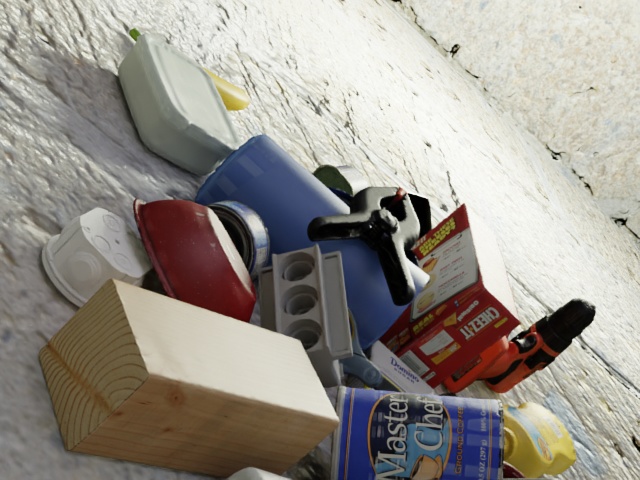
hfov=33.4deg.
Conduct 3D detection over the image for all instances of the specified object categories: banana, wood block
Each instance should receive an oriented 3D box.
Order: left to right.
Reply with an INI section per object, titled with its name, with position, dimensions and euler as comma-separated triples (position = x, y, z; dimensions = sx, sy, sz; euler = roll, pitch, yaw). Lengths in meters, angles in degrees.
[wood block]
position = -0.093, 0.113, 0.801
dimensions = 0.205, 0.090, 0.091
euler = 24, 30, -47
[banana]
position = -0.154, -0.208, 1.361
dimensions = 0.197, 0.037, 0.070
euler = 31, 27, -38

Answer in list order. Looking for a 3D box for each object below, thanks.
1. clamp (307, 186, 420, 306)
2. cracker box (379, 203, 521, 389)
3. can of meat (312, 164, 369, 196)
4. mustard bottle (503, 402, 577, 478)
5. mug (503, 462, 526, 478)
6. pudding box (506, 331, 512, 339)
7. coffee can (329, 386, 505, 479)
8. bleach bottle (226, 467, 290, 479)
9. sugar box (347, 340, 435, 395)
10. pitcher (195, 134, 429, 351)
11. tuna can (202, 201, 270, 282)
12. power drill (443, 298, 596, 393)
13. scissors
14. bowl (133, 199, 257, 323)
[clamp]
position = 0.049, -0.013, 1.061
dimensions = 0.120, 0.039, 0.171
euler = 38, 28, -13
[cracker box]
position = 0.140, 0.071, 1.250
dimensions = 0.072, 0.164, 0.213
euler = 43, 20, -18
[can of meat]
position = 0.005, -0.045, 1.289
dimensions = 0.057, 0.102, 0.083
euler = 49, 18, 8
[mustard bottle]
position = 0.244, 0.244, 1.293
dimensions = 0.096, 0.058, 0.191
euler = 56, 21, 24
[mug]
position = 0.168, 0.270, 1.053
dimensions = 0.093, 0.082, 0.117
euler = 33, 24, -35
[pudding box]
position = 0.189, 0.099, 1.428
dimensions = 0.114, 0.039, 0.089
euler = 36, 8, 37
[coffee can]
position = 0.081, 0.182, 0.912
dimensions = 0.140, 0.103, 0.102
euler = 4, 23, 4
[bleach bottle]
position = 0.022, 0.249, 0.824
dimensions = 0.250, 0.068, 0.103
euler = 30, 26, -45
[sugar box]
position = 0.069, 0.177, 1.080
dimensions = 0.093, 0.048, 0.176
euler = 42, 17, -8
[pitcher]
position = -0.007, 0.001, 1.132
dimensions = 0.243, 0.145, 0.149
euler = 45, 0, 1
[tuna can]
position = -0.093, 0.006, 1.010
dimensions = 0.086, 0.086, 0.033
euler = 51, 22, 10
[power drill]
position = 0.245, 0.135, 1.346
dimensions = 0.187, 0.185, 0.057
euler = 5, 46, -49
[scissors]
position = 0.029, 0.134, 1.011
dimensions = 0.202, 0.096, 0.016
euler = 56, -8, 24
[bowl]
position = -0.099, 0.024, 0.922
dimensions = 0.162, 0.055, 0.162
euler = 62, 2, -4
